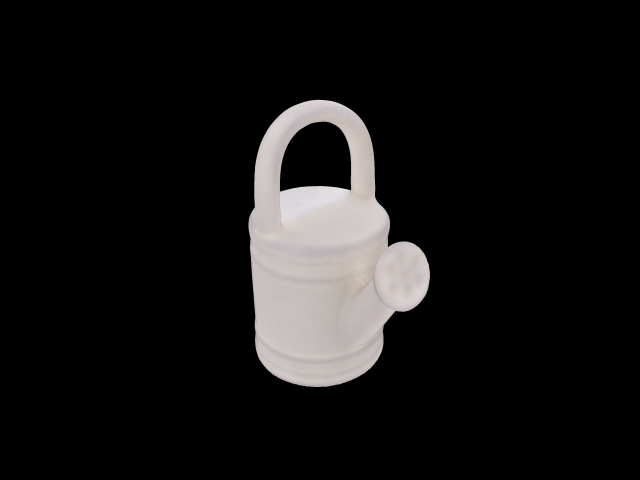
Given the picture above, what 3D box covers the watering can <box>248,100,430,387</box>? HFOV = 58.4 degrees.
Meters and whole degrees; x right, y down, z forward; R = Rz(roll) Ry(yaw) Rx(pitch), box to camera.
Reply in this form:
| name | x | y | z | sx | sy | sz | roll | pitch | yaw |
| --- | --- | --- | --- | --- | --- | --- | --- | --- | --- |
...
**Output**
| name | x | y | z | sx | sy | sz | roll | pitch | yaw |
| --- | --- | --- | --- | --- | --- | --- | --- | --- | --- |
| watering can | 0.005 | 0.001 | 0.401 | 0.172 | 0.194 | 0.101 | 18 | 34 | 29 |
